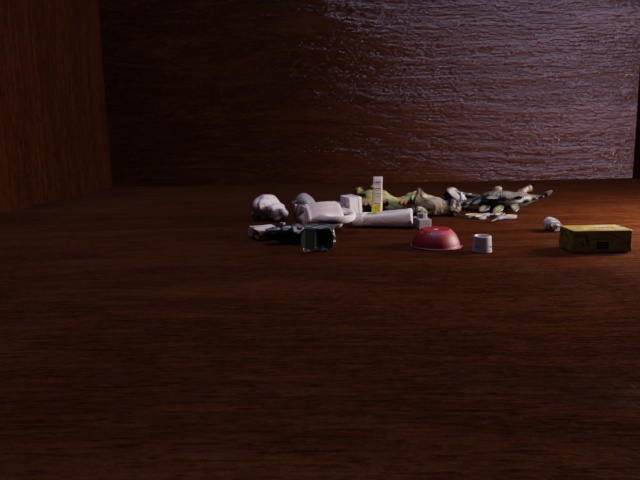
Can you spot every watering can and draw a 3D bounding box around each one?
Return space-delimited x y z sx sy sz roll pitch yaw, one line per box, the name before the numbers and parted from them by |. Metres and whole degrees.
watering can | 0.006 -0.100 1.982 0.225 0.103 0.350 -5 12 -14

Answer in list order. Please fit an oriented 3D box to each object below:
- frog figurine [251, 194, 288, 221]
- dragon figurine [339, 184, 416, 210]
frog figurine | -0.207 -0.140 2.195 0.137 0.124 0.159 15 -13 -34
dragon figurine | 0.280 -0.168 2.362 0.414 0.120 0.245 -19 26 -32
